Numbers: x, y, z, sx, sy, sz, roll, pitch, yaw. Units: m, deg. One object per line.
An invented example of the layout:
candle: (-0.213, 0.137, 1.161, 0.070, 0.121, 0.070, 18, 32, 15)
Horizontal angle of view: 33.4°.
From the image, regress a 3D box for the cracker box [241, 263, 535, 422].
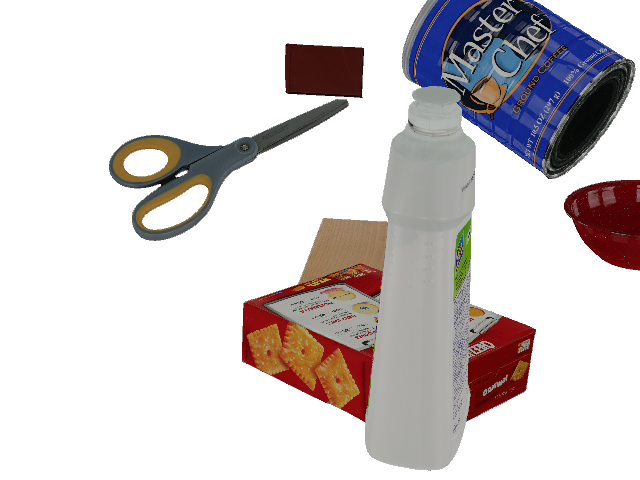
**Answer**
cracker box: (0.058, 0.097, 0.969, 0.214, 0.072, 0.163, 21, 26, 40)

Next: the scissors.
scissors: (-0.078, -0.077, 0.829, 0.096, 0.201, 0.016, 40, -26, 15)

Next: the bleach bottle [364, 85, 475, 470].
bleach bottle: (0.068, 0.021, 0.682, 0.068, 0.251, 0.102, 7, 30, 12)

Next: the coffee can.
coffee can: (0.146, -0.127, 0.800, 0.140, 0.103, 0.102, 40, 18, 23)

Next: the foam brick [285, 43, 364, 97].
foam brick: (0.003, -0.175, 1.101, 0.078, 0.051, 0.053, 2, 10, -6)

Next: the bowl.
bowl: (0.334, -0.012, 1.108, 0.162, 0.055, 0.162, -3, 23, 1)

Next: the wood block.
wood block: (0.031, 0.053, 1.248, 0.091, 0.090, 0.206, 4, 23, 7)
